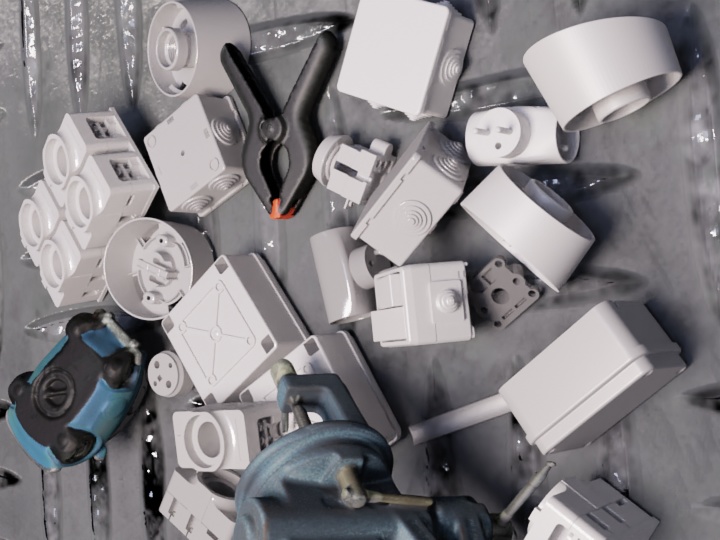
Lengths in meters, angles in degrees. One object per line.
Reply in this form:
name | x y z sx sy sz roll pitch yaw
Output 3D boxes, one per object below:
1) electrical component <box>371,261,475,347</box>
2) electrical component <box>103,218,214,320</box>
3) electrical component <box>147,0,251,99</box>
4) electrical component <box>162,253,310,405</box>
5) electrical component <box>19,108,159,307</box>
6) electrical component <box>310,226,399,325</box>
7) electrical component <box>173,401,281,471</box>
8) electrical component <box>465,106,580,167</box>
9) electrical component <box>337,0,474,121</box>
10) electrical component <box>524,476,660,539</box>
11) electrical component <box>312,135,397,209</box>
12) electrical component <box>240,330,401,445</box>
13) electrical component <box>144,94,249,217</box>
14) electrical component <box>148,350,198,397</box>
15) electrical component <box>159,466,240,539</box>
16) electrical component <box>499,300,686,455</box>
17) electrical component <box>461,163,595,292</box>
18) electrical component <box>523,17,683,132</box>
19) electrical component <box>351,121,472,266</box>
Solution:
electrical component | 0.048 0.028 0.848 0.096 0.061 0.061 161 104 -74
electrical component | -0.193 -0.001 1.048 0.099 0.064 0.099 0 90 36
electrical component | -0.159 -0.213 1.039 0.099 0.064 0.099 9 103 48
electrical component | -0.115 0.058 0.996 0.109 0.056 0.108 -45 65 27
electrical component | -0.282 -0.059 1.086 0.105 0.060 0.186 57 135 22
electrical component | 0.000 0.000 0.919 0.079 0.044 0.077 -20 79 34
electrical component | -0.115 0.142 0.926 0.089 0.056 0.050 -8 89 40
electrical component | 0.114 -0.102 0.814 0.077 0.079 0.043 2 92 36
electrical component | 0.039 -0.178 0.888 0.100 0.048 0.099 24 104 34
electrical component | 0.141 0.231 0.788 0.062 0.089 0.150 37 111 31
electrical component | -0.007 -0.087 0.925 0.055 0.048 0.066 27 106 25
electrical component | -0.036 0.126 0.938 0.109 0.056 0.108 -40 68 30
electrical component | -0.153 -0.110 1.029 0.100 0.048 0.099 -33 71 32
electrical component | -0.170 0.098 1.037 0.045 0.055 0.045 0 91 36
electrical component | -0.138 0.224 1.017 0.089 0.050 0.055 33 109 31
electrical component | 0.168 0.078 0.777 0.113 0.078 0.057 -46 62 27
electrical component | 0.123 -0.031 0.800 0.099 0.099 0.064 47 110 26
electrical component | 0.174 -0.141 0.760 0.099 0.099 0.064 -28 80 33
electrical component | 0.044 -0.060 0.856 0.048 0.099 0.099 36 117 -6
